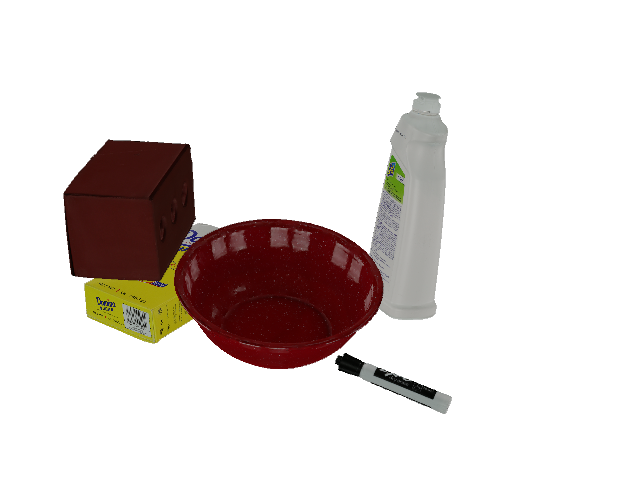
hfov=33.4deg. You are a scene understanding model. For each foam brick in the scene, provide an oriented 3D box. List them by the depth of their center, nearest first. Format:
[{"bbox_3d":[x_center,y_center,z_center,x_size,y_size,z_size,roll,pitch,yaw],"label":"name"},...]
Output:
[{"bbox_3d":[-0.107,-0.019,0.606,0.051,0.053,0.078,5,29,8],"label":"foam brick"}]

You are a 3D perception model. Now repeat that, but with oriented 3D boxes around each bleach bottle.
[{"bbox_3d":[0.107,-0.042,1.225,0.068,0.251,0.103,-1,22,-24],"label":"bleach bottle"}]

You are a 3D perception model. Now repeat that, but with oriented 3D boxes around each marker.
[{"bbox_3d":[0.071,0.141,1.061,0.121,0.020,0.020,21,5,14],"label":"marker"}]

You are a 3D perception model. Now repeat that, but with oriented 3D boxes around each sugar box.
[{"bbox_3d":[-0.146,0.039,1.094,0.093,0.048,0.175,18,34,29],"label":"sugar box"}]

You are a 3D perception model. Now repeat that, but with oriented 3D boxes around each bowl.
[{"bbox_3d":[-0.033,0.050,0.836,0.162,0.055,0.162,3,36,-2],"label":"bowl"}]
